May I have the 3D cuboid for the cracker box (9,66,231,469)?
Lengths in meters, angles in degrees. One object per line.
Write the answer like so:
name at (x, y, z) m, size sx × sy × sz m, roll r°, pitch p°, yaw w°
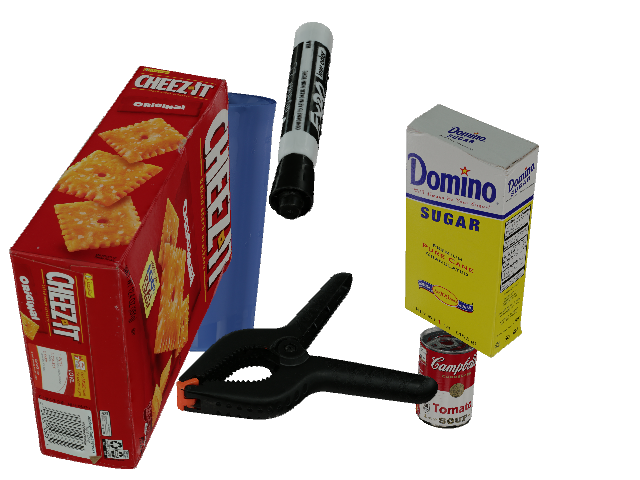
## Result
cracker box at (-0.115, 0.012, 0.683) m, size 0.072 × 0.164 × 0.213 m, roll 10°, pitch 38°, yaw 8°

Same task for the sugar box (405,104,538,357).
sugar box at (0.109, -0.005, 0.802) m, size 0.093 × 0.176 × 0.048 m, roll 28°, pitch 49°, yaw 36°

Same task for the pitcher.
pitcher at (-0.108, -0.025, 1.033) m, size 0.149 × 0.243 × 0.145 m, roll -2°, pitch 15°, yaw -19°

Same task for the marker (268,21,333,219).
marker at (-0.008, -0.056, 0.483) m, size 0.020 × 0.121 × 0.020 m, roll 3°, pitch -43°, yaw 3°

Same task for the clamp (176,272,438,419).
clamp at (-0.017, 0.107, 0.898) m, size 0.209 × 0.036 × 0.165 m, roll -20°, pitch 43°, yaw -28°

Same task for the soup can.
soup can at (0.148, 0.160, 1.255) m, size 0.068 × 0.102 × 0.068 m, roll 1°, pitch 21°, yaw -1°
